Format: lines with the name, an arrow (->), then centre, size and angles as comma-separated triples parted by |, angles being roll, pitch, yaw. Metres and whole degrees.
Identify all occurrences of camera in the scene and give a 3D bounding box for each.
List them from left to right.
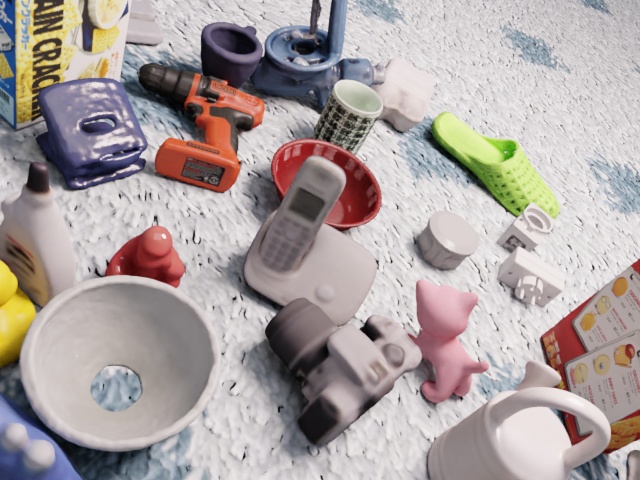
camera -> 0.020, 0.116, 0.609 | 0.136, 0.100, 0.143 | 47, 47, 15

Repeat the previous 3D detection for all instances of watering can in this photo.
watering can -> 0.197, 0.195, 0.569 | 0.101, 0.194, 0.173 | 19, 46, -12

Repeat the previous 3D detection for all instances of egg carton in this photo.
egg carton -> 0.146, -0.264, 1.028 | 0.107, 0.069, 0.150 | 28, 45, -4

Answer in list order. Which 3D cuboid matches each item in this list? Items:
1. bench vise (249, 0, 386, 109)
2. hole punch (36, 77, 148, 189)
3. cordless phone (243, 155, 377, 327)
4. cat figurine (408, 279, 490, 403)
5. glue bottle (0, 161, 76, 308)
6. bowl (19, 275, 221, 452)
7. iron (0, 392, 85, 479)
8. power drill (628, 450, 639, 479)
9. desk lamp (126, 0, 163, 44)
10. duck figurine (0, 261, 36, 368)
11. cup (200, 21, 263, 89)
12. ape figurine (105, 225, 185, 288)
bench vise -> 0.012, -0.310, 0.890 | 0.208, 0.219, 0.121 | -5, 55, -31
hole punch -> -0.265, -0.128, 0.677 | 0.109, 0.091, 0.101 | -27, 68, -41
cordless phone -> 0.006, 0.002, 0.641 | 0.147, 0.185, 0.094 | 26, 45, -5
cat figurine -> 0.151, 0.110, 0.672 | 0.067, 0.117, 0.127 | -10, 57, -34
glue bottle -> -0.258, -0.009, 0.519 | 0.078, 0.173, 0.037 | 34, 45, 3
bowl -> -0.179, 0.119, 0.520 | 0.168, 0.074, 0.167 | 15, 47, -16
iron -> -0.268, 0.135, 0.412 | 0.258, 0.141, 0.119 | 27, 45, -5
power drill -> 0.451, 0.251, 0.644 | 0.075, 0.208, 0.230 | 34, 45, 3
desk lamp -> -0.314, -0.400, 0.799 | 0.204, 0.213, 0.117 | -6, 55, -32
duck figurine -> -0.294, 0.055, 0.506 | 0.078, 0.086, 0.104 | -6, 55, -32
cup -> -0.136, -0.270, 0.865 | 0.091, 0.095, 0.118 | 30, 45, -1
ape figurine -> -0.177, 0.021, 0.594 | 0.078, 0.092, 0.076 | 15, 47, -16
